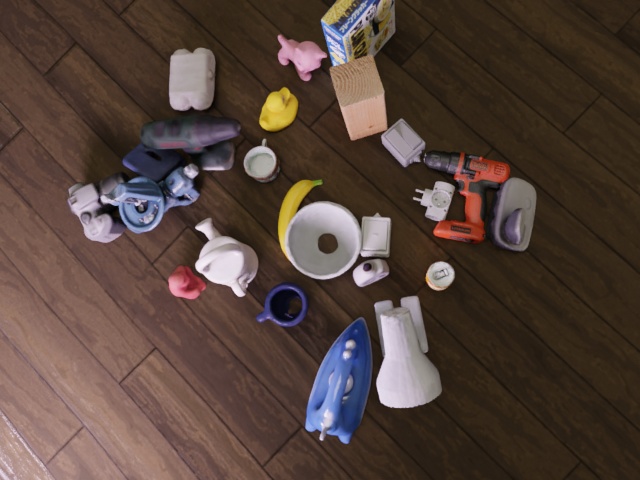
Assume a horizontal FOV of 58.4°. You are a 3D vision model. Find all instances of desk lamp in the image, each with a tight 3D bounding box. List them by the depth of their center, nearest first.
[{"bbox_3d":[0.161,0.212,1.122,0.118,0.213,0.203,-11,80,6],"label":"desk lamp"}]

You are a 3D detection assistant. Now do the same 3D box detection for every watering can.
[{"bbox_3d":[-0.207,0.038,1.208,0.172,0.194,0.101,39,89,12],"label":"watering can"}]

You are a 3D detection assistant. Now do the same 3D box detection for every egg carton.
[{"bbox_3d":[-0.298,-0.377,1.346,0.107,0.069,0.150,-2,81,8],"label":"egg carton"}]

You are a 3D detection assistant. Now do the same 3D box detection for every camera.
[{"bbox_3d":[-0.492,-0.087,1.314,0.137,0.101,0.143,-30,79,3],"label":"camera"}]

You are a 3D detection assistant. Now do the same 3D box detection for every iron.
[{"bbox_3d":[0.045,0.281,1.165,0.118,0.141,0.258,15,84,10],"label":"iron"}]

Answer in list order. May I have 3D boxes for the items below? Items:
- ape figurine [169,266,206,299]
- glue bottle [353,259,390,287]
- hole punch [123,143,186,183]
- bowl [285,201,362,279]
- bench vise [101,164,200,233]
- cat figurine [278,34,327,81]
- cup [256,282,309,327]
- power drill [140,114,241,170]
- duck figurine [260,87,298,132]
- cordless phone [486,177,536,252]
[{"bbox_3d":[-0.304,0.093,1.266,0.076,0.092,0.078,-13,80,6],"label":"ape figurine"},{"bbox_3d":[0.102,0.062,1.173,0.078,0.173,0.037,-24,79,4],"label":"glue bottle"},{"bbox_3d":[-0.381,-0.183,1.317,0.108,0.091,0.101,31,87,11],"label":"hole punch"},{"bbox_3d":[0.011,0.004,1.244,0.167,0.075,0.167,-1,82,8],"label":"bowl"},{"bbox_3d":[-0.371,-0.110,1.240,0.121,0.220,0.207,37,88,12],"label":"bench vise"},{"bbox_3d":[-0.044,-0.422,1.292,0.127,0.118,0.067,38,88,11],"label":"cat figurine"},{"bbox_3d":[-0.074,0.146,1.225,0.117,0.095,0.091,-29,79,3],"label":"cup"},{"bbox_3d":[-0.257,-0.216,1.245,0.229,0.208,0.076,0,81,8],"label":"power drill"},{"bbox_3d":[-0.099,-0.301,1.298,0.077,0.086,0.104,41,89,12],"label":"duck figurine"},{"bbox_3d":[0.396,-0.059,1.144,0.094,0.185,0.148,8,83,9],"label":"cordless phone"}]
